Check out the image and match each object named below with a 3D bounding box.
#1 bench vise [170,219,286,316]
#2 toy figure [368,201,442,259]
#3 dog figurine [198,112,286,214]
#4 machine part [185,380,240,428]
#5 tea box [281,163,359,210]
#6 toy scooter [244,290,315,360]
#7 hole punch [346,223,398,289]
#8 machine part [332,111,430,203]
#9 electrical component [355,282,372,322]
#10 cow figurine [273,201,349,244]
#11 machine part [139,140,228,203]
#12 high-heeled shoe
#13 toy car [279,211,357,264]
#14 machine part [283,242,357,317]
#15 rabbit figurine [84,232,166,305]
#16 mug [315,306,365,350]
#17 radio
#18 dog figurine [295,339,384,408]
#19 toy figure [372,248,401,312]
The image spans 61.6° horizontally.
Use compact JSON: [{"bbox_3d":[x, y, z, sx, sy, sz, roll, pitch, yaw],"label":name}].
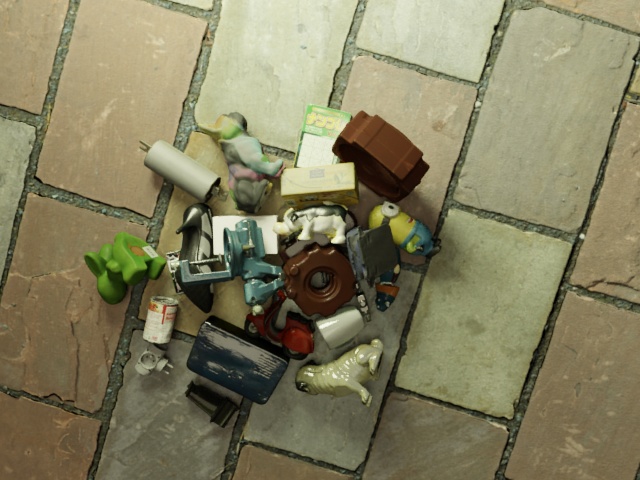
[{"bbox_3d":[-0.205,0.068,1.191,0.241,0.129,0.223,-6,89,-17],"label":"bench vise"},{"bbox_3d":[0.197,-0.019,1.267,0.180,0.082,0.089,36,95,-4],"label":"toy figure"},{"bbox_3d":[-0.198,-0.188,1.257,0.219,0.108,0.191,34,97,3],"label":"dog figurine"},{"bbox_3d":[-0.275,0.402,1.331,0.139,0.039,0.084,38,99,-3],"label":"machine part"},{"bbox_3d":[0.002,-0.121,1.236,0.170,0.098,0.068,-5,72,8],"label":"tea box"},{"bbox_3d":[-0.083,0.198,1.291,0.184,0.075,0.135,26,101,3],"label":"toy scooter"},{"bbox_3d":[0.102,0.026,1.218,0.092,0.116,0.142,2,107,44],"label":"hole punch"},{"bbox_3d":[0.132,-0.182,1.194,0.201,0.201,0.087,40,82,-1],"label":"machine part"},{"bbox_3d":[0.102,0.148,1.289,0.021,0.063,0.094,-18,92,3],"label":"electrical component"},{"bbox_3d":[-0.022,-0.045,1.222,0.167,0.068,0.098,6,96,-1],"label":"cow figurine"},{"bbox_3d":[-0.325,-0.162,1.274,0.243,0.079,0.079,32,94,-2],"label":"machine part"},{"bbox_3d":[-0.280,0.039,1.285,0.086,0.145,0.248,-3,112,20],"label":"high-heeled shoe"},{"bbox_3d":[-0.003,-0.004,1.287,0.202,0.053,0.089,-33,97,1],"label":"toy car"},{"bbox_3d":[0.001,0.094,1.251,0.179,0.056,0.179,-3,108,-11],"label":"machine part"},{"bbox_3d":[-0.484,0.076,1.279,0.159,0.121,0.170,41,109,2],"label":"rabbit figurine"},{"bbox_3d":[0.056,0.214,1.291,0.107,0.081,0.109,-28,117,-3],"label":"mug"},{"bbox_3d":[-0.199,0.291,1.305,0.230,0.073,0.131,26,95,1],"label":"radio"},{"bbox_3d":[0.046,0.303,1.293,0.191,0.121,0.172,15,61,17],"label":"dog figurine"},{"bbox_3d":[0.163,0.095,1.284,0.058,0.064,0.154,5,93,-8],"label":"toy figure"}]
